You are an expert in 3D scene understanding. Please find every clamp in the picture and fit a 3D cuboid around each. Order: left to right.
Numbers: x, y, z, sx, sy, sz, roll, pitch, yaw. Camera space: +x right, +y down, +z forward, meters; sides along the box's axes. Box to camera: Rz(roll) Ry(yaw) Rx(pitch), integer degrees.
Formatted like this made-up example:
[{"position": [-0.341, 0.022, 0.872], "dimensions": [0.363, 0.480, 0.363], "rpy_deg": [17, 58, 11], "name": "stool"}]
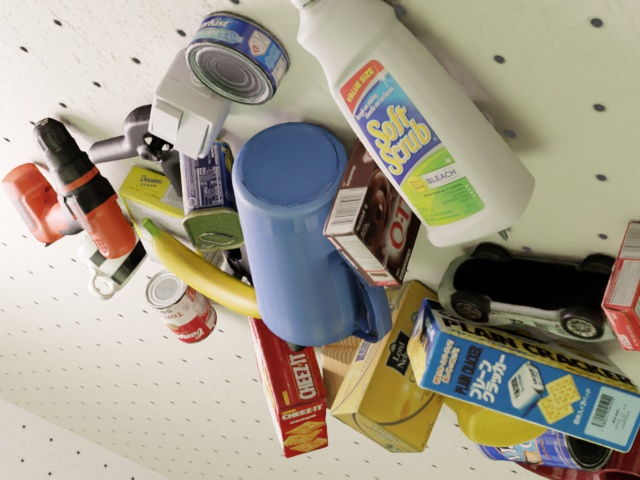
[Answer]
[{"position": [-0.165, -0.095, 1.123], "dimensions": [0.120, 0.039, 0.172], "rpy_deg": [20, 158, -24], "name": "clamp"}, {"position": [-0.090, 0.022, 1.246], "dimensions": [0.165, 0.036, 0.210], "rpy_deg": [31, 148, 47], "name": "clamp"}]

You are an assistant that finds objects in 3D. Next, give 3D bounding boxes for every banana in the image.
[{"position": [-0.125, 0.044, 1.216], "dimensions": [0.198, 0.037, 0.069], "rpy_deg": [31, 169, 18], "name": "banana"}]

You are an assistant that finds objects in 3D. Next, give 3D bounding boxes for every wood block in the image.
[{"position": [0.060, 0.161, 1.363], "dimensions": [0.091, 0.090, 0.206], "rpy_deg": [21, 156, 11], "name": "wood block"}]

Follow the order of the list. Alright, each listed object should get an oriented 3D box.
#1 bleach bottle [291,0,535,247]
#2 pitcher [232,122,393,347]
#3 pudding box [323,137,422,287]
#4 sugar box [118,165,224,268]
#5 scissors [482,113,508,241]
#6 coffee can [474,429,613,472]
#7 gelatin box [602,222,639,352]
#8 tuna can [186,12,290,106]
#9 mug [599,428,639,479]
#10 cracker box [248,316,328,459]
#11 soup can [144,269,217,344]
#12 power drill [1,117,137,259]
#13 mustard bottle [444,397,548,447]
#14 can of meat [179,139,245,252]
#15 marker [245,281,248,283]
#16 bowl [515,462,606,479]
[{"position": [0.058, -0.105, 0.831], "dimensions": [0.103, 0.068, 0.250], "rpy_deg": [-18, 123, 47], "name": "bleach bottle"}, {"position": [-0.007, 0.001, 1.055], "dimensions": [0.149, 0.145, 0.243], "rpy_deg": [-2, 148, 6], "name": "pitcher"}, {"position": [0.054, -0.028, 0.955], "dimensions": [0.039, 0.113, 0.090], "rpy_deg": [-1, 146, 39], "name": "pudding box"}, {"position": [-0.175, -0.016, 1.284], "dimensions": [0.093, 0.048, 0.176], "rpy_deg": [21, 158, 14], "name": "sugar box"}, {"position": [0.139, -0.060, 0.926], "dimensions": [0.201, 0.016, 0.096], "rpy_deg": [40, 152, -30], "name": "scissors"}, {"position": [0.262, 0.215, 1.259], "dimensions": [0.141, 0.102, 0.102], "rpy_deg": [-5, 142, 49], "name": "coffee can"}, {"position": [0.273, 0.041, 0.910], "dimensions": [0.030, 0.089, 0.073], "rpy_deg": [6, 150, 36], "name": "gelatin box"}, {"position": [-0.071, -0.154, 0.916], "dimensions": [0.086, 0.033, 0.086], "rpy_deg": [21, 157, 10], "name": "tuna can"}, {"position": [0.389, 0.261, 1.255], "dimensions": [0.093, 0.081, 0.117], "rpy_deg": [1, 147, 42], "name": "mug"}, {"position": [-0.040, 0.178, 1.407], "dimensions": [0.072, 0.164, 0.214], "rpy_deg": [-15, 154, -7], "name": "cracker box"}, {"position": [-0.195, 0.093, 1.498], "dimensions": [0.069, 0.068, 0.102], "rpy_deg": [11, 152, 29], "name": "soup can"}, {"position": [-0.315, -0.059, 1.284], "dimensions": [0.188, 0.057, 0.184], "rpy_deg": [1, 124, 53], "name": "power drill"}, {"position": [0.182, 0.168, 1.226], "dimensions": [0.096, 0.058, 0.192], "rpy_deg": [-7, -162, -12], "name": "mustard bottle"}, {"position": [-0.110, -0.045, 1.087], "dimensions": [0.057, 0.084, 0.102], "rpy_deg": [-8, 159, 0], "name": "can of meat"}, {"position": [-0.113, 0.065, 1.421], "dimensions": [0.020, 0.020, 0.121], "rpy_deg": [38, 154, -26], "name": "marker"}, {"position": [0.327, 0.274, 1.361], "dimensions": [0.162, 0.055, 0.162], "rpy_deg": [18, 161, 6], "name": "bowl"}]
